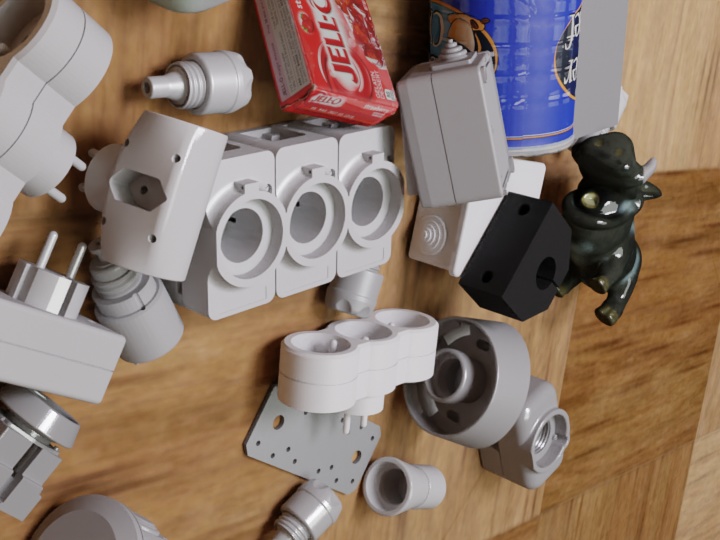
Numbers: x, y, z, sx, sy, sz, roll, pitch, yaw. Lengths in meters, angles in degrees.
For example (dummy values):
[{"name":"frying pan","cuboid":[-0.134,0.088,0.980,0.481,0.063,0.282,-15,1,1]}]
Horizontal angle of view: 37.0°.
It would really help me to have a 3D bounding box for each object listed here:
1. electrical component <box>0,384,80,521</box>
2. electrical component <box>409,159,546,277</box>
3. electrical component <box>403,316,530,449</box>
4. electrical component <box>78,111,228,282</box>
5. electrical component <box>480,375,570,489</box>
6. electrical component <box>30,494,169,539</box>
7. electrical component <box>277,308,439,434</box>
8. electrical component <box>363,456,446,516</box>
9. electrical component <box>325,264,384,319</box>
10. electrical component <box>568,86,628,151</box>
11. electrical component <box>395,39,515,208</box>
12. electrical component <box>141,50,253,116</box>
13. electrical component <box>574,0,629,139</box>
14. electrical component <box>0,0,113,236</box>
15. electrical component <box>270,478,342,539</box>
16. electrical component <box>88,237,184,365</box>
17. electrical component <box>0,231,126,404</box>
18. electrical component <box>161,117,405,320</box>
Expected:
[{"name":"electrical component","cuboid":[-0.178,0.090,0.553,0.055,0.048,0.066,-52,137,-10]},{"name":"electrical component","cuboid":[0.086,-0.043,0.795,0.100,0.048,0.099,0,104,-49]},{"name":"electrical component","cuboid":[0.082,0.083,0.806,0.064,0.099,0.099,18,91,-44]},{"name":"electrical component","cuboid":[-0.113,-0.042,0.549,0.043,0.079,0.077,12,97,-61]},{"name":"electrical component","cuboid":[0.138,0.136,0.916,0.054,0.059,0.095,-37,129,-33]},{"name":"electrical component","cuboid":[-0.144,0.169,0.596,0.080,0.080,0.051,-61,144,-12]},{"name":"electrical component","cuboid":[-0.001,0.076,0.738,0.138,0.052,0.073,-13,113,-49]},{"name":"electrical component","cuboid":[0.038,0.167,0.830,0.065,0.044,0.044,17,91,-55]},{"name":"electrical component","cuboid":[0.000,0.000,0.727,0.035,0.035,0.061,20,87,-50]},{"name":"electrical component","cuboid":[0.191,-0.125,0.887,0.043,0.043,0.062,32,82,-49]},{"name":"electrical component","cuboid":[0.055,-0.093,0.664,0.061,0.061,0.096,-59,138,-66]},{"name":"electrical component","cuboid":[-0.090,-0.101,0.586,0.061,0.035,0.035,-14,115,-42]},{"name":"electrical component","cuboid":[0.149,-0.179,0.804,0.089,0.062,0.150,-21,120,-42]},{"name":"electrical component","cuboid":[-0.161,-0.059,0.509,0.074,0.052,0.138,42,73,-48]},{"name":"electrical component","cuboid":[-0.043,0.176,0.747,0.061,0.035,0.035,-42,132,-27]},{"name":"electrical component","cuboid":[-0.126,0.015,0.586,0.040,0.040,0.078,-44,133,-28]},{"name":"electrical component","cuboid":[-0.161,0.018,0.542,0.083,0.047,0.075,25,85,-50]},{"name":"electrical component","cuboid":[-0.046,-0.036,0.639,0.150,0.062,0.089,-19,118,-44]}]
